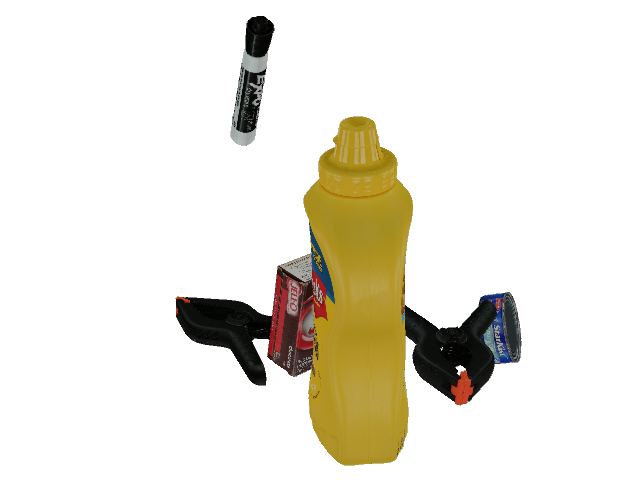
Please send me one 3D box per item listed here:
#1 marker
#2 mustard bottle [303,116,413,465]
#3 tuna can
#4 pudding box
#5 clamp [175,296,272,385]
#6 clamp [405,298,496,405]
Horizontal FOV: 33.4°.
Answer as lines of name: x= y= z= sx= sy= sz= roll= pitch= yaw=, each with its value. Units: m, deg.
marker: x=-0.049 y=-0.113 z=0.757 sx=0.020 sy=0.020 sz=0.121 roll=0 pitch=-34 yaw=-11
mustard bottle: x=0.021 y=0.023 z=0.589 sx=0.058 sy=0.192 sz=0.096 roll=-2 pitch=30 yaw=-3
tuna can: x=0.216 y=0.106 z=1.287 sx=0.034 sy=0.086 sz=0.086 roll=-8 pitch=-3 yaw=21
pudding box: x=0.011 y=0.050 z=0.877 sx=0.039 sy=0.090 sz=0.113 roll=31 pitch=37 yaw=34
clamp: x=-0.097 y=0.109 z=1.257 sx=0.210 sy=0.036 sz=0.164 roll=13 pitch=23 yaw=27
clamp: x=0.138 y=0.103 z=1.065 sx=0.120 sy=0.039 sz=0.171 roll=-8 pitch=30 yaw=-9
